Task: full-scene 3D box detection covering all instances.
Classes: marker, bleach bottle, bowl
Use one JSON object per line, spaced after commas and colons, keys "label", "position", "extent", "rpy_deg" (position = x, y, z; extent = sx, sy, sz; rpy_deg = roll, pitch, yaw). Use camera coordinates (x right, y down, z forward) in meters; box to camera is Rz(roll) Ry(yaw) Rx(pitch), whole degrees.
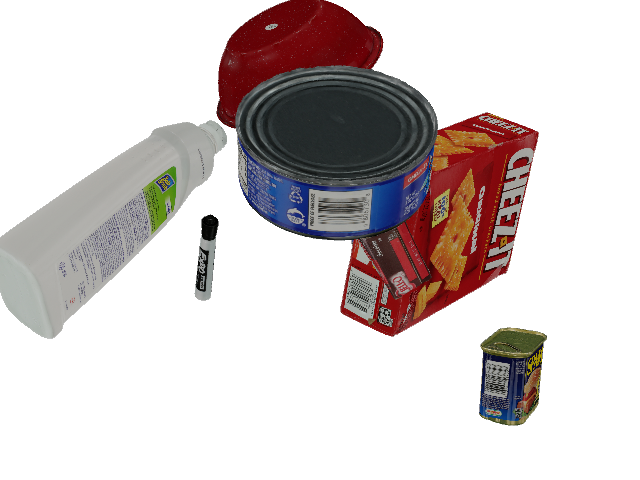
{"label": "marker", "position": [-0.128, 0.019, 1.201], "extent": [0.020, 0.121, 0.020], "rpy_deg": [6, 41, -6]}
{"label": "bleach bottle", "position": [-0.177, -0.026, 0.966], "extent": [0.068, 0.102, 0.250], "rpy_deg": [31, 54, 24]}
{"label": "bowl", "position": [-0.030, -0.165, 0.931], "extent": [0.162, 0.055, 0.162], "rpy_deg": [-21, 31, 13]}

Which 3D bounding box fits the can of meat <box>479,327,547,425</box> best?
{"label": "can of meat", "position": [0.214, 0.151, 1.196], "extent": [0.058, 0.084, 0.102], "rpy_deg": [8, 12, 24]}

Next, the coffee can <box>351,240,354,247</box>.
{"label": "coffee can", "position": [0.092, -0.056, 1.248], "extent": [0.103, 0.140, 0.103], "rpy_deg": [3, 28, -2]}

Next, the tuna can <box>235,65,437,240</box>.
{"label": "tuna can", "position": [0.006, -0.039, 0.461], "extent": [0.086, 0.034, 0.086], "rpy_deg": [1, 41, -1]}

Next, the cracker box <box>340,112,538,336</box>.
{"label": "cracker box", "position": [0.118, -0.020, 1.022], "extent": [0.072, 0.164, 0.213], "rpy_deg": [26, 30, 32]}

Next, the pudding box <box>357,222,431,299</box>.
{"label": "pudding box", "position": [0.035, -0.023, 0.800], "extent": [0.039, 0.113, 0.090], "rpy_deg": [-28, -37, 1]}
